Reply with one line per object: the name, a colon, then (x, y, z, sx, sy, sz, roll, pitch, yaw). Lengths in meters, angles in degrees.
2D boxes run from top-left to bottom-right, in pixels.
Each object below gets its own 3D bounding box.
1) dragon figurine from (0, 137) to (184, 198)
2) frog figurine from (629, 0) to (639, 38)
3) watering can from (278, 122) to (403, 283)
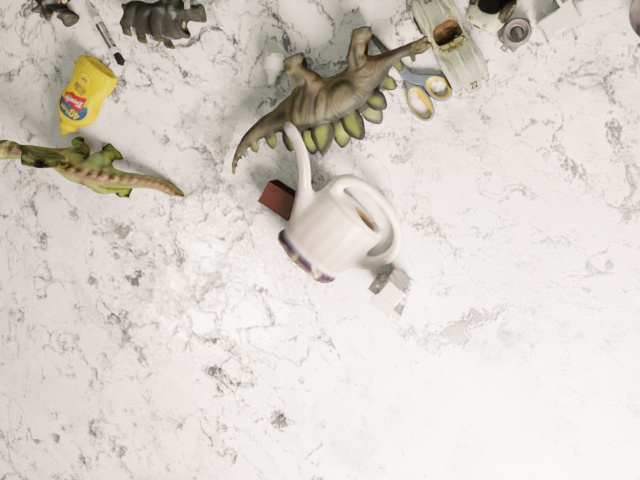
dragon figurine: (-0.523, -0.152, 1.110, 0.411, 0.244, 0.121, 15, 100, 16)
frog figurine: (0.575, -0.386, 0.815, 0.138, 0.120, 0.162, 20, 70, 21)
watering can: (0.003, -0.051, 1.014, 0.345, 0.106, 0.222, 42, 108, -14)
